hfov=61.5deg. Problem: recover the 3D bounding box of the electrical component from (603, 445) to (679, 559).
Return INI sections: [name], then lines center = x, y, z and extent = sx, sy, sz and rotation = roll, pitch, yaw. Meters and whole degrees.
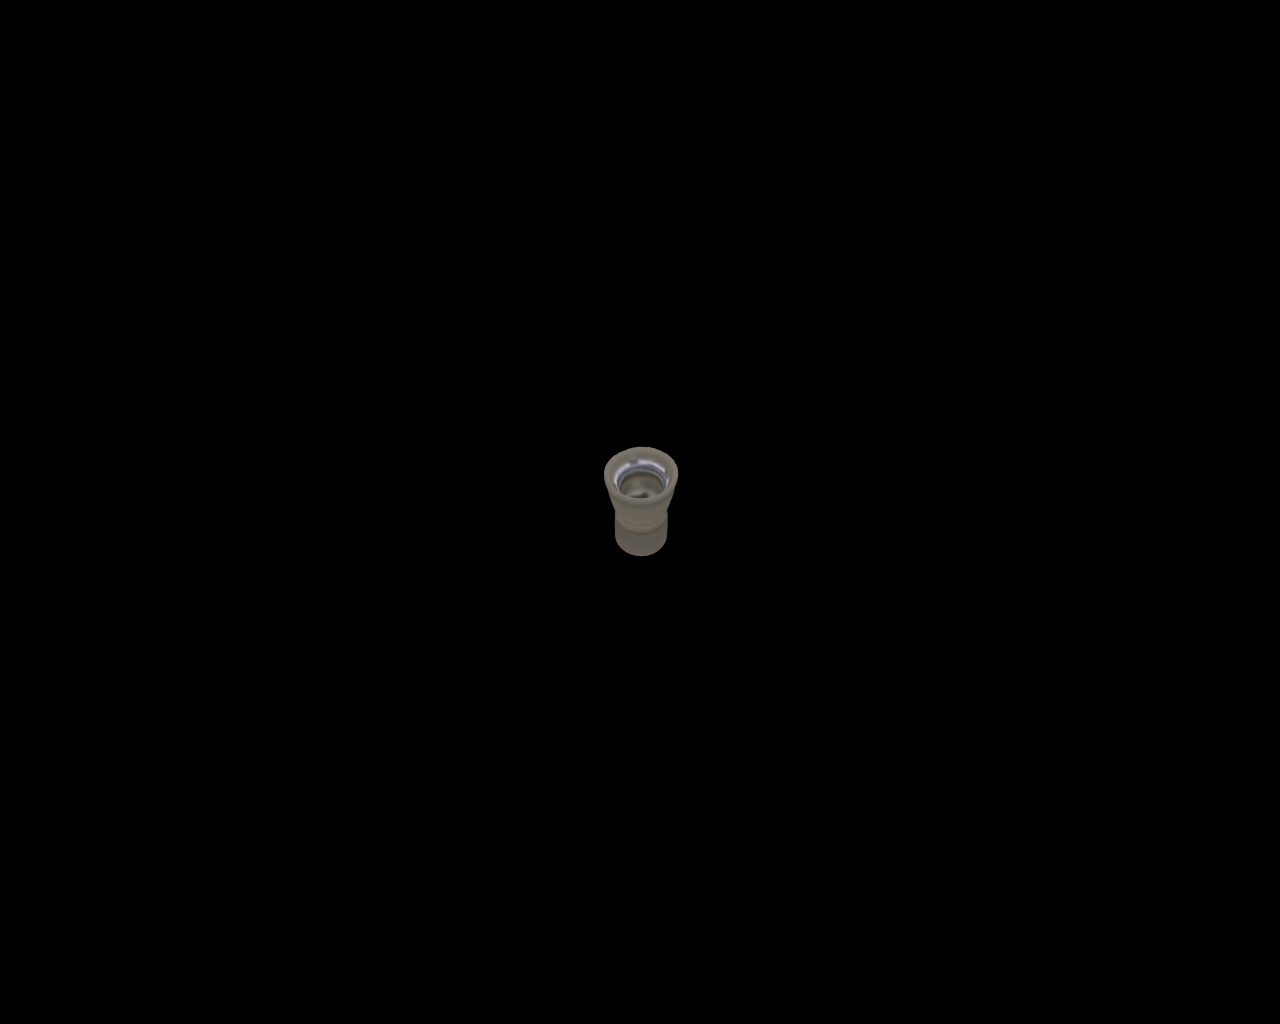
[electrical component]
center = 0.001, -0.003, 0.650
extent = 0.044, 0.044, 0.065
rotation = 0, -40, 0
